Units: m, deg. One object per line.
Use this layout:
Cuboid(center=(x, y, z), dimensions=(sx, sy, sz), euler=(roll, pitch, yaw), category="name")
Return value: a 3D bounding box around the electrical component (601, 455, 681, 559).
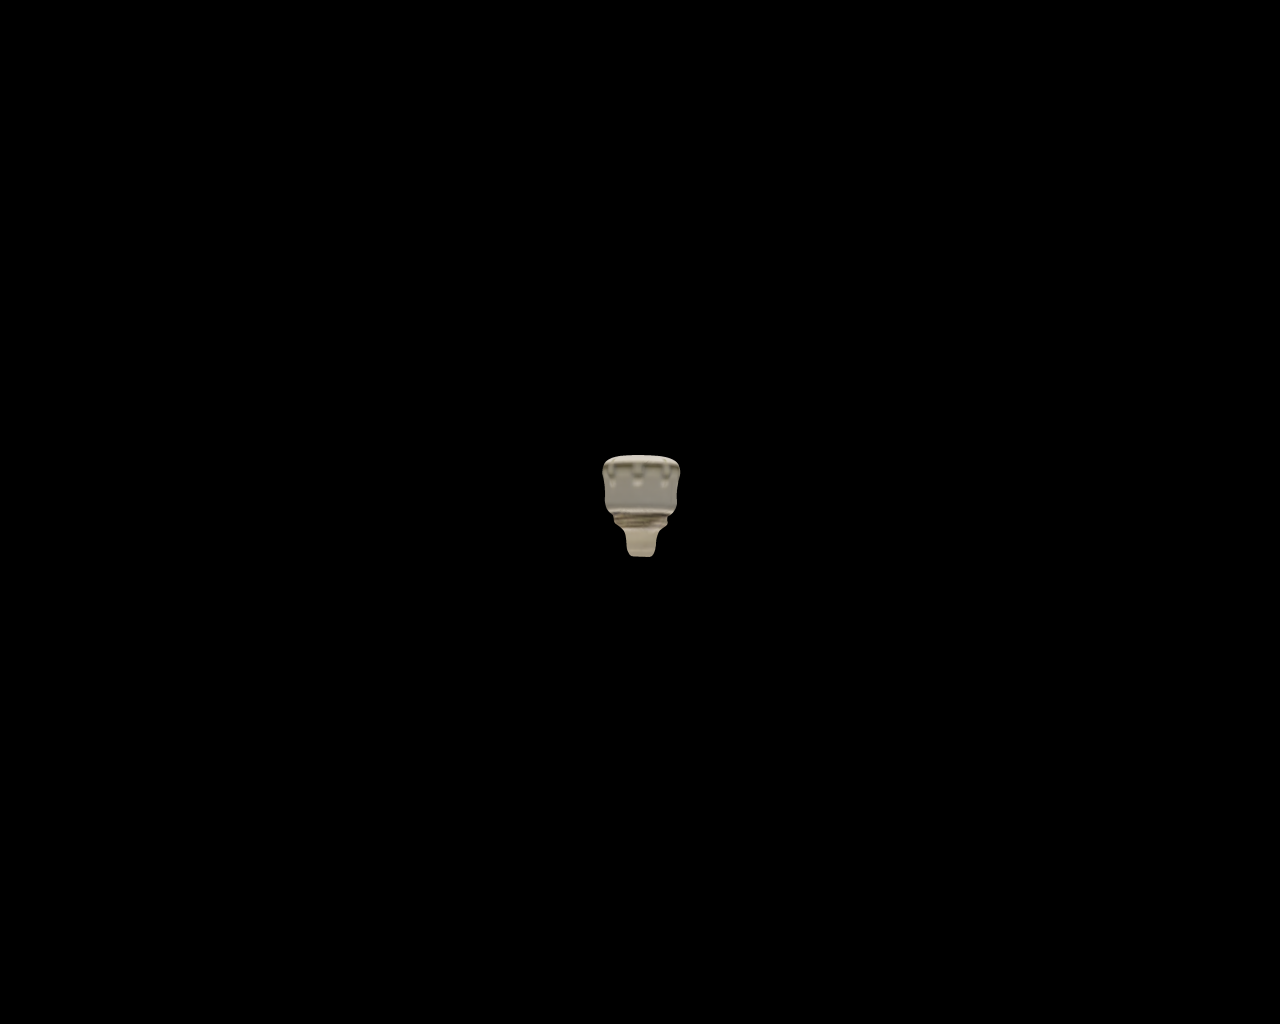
Cuboid(center=(0.001, -0.003, 0.650), dimensions=(0.048, 0.062, 0.048), euler=(0, -2, 0), category="electrical component")
